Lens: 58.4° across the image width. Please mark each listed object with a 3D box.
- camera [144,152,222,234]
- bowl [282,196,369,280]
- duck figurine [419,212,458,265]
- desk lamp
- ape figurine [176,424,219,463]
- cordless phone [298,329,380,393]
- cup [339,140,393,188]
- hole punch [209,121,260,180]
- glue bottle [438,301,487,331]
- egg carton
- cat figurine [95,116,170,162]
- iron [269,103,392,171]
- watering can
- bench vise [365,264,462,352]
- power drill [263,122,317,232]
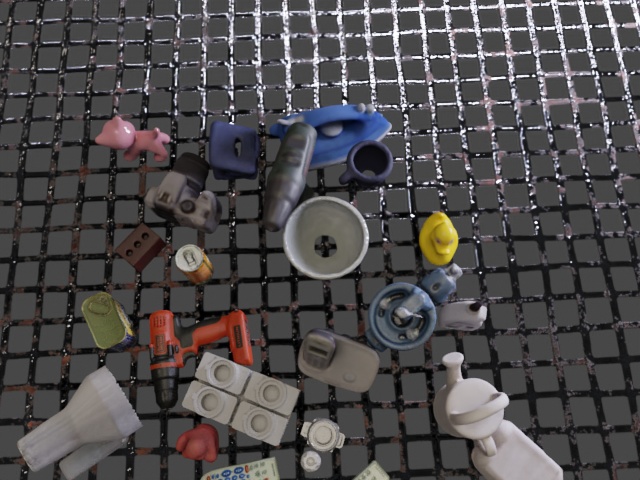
[{"bbox_3d":[-0.260,-0.102,1.138,0.143,0.101,0.137,20,74,5],"label":"camera"},{"bbox_3d":[0.010,0.004,1.123,0.167,0.075,0.167,0,73,0],"label":"bowl"},{"bbox_3d":[0.238,-0.009,1.124,0.077,0.086,0.104,2,73,0],"label":"duck figurine"},{"bbox_3d":[-0.388,0.313,0.954,0.203,0.213,0.118,-36,76,-10],"label":"desk lamp"},{"bbox_3d":[-0.213,0.362,1.004,0.077,0.092,0.076,39,77,10],"label":"ape figurine"},{"bbox_3d":[0.034,0.205,1.005,0.147,0.185,0.094,16,74,4],"label":"cordless phone"},{"bbox_3d":[0.087,-0.135,1.155,0.118,0.095,0.091,-35,76,-10],"label":"cup"},{"bbox_3d":[-0.173,-0.184,1.169,0.101,0.091,0.108,-1,73,-1],"label":"hole punch"},{"bbox_3d":[0.266,0.133,1.036,0.078,0.173,0.037,9,73,2],"label":"glue bottle"},{"bbox_3d":[0.346,0.401,1.011,0.150,0.069,0.107,41,77,11],"label":"egg carton"},{"bbox_3d":[-0.381,-0.210,1.161,0.128,0.118,0.067,-2,73,-1],"label":"cat figurine"},{"bbox_3d":[0.029,-0.233,1.160,0.258,0.141,0.118,-15,74,-5],"label":"iron"},{"bbox_3d":[0.255,0.282,0.980,0.101,0.194,0.172,-42,78,-12],"label":"watering can"},{"bbox_3d":[0.166,0.103,1.020,0.121,0.220,0.207,31,75,9],"label":"bench vise"},{"bbox_3d":[-0.056,-0.095,1.082,0.075,0.208,0.230,12,73,3],"label":"power drill"}]
